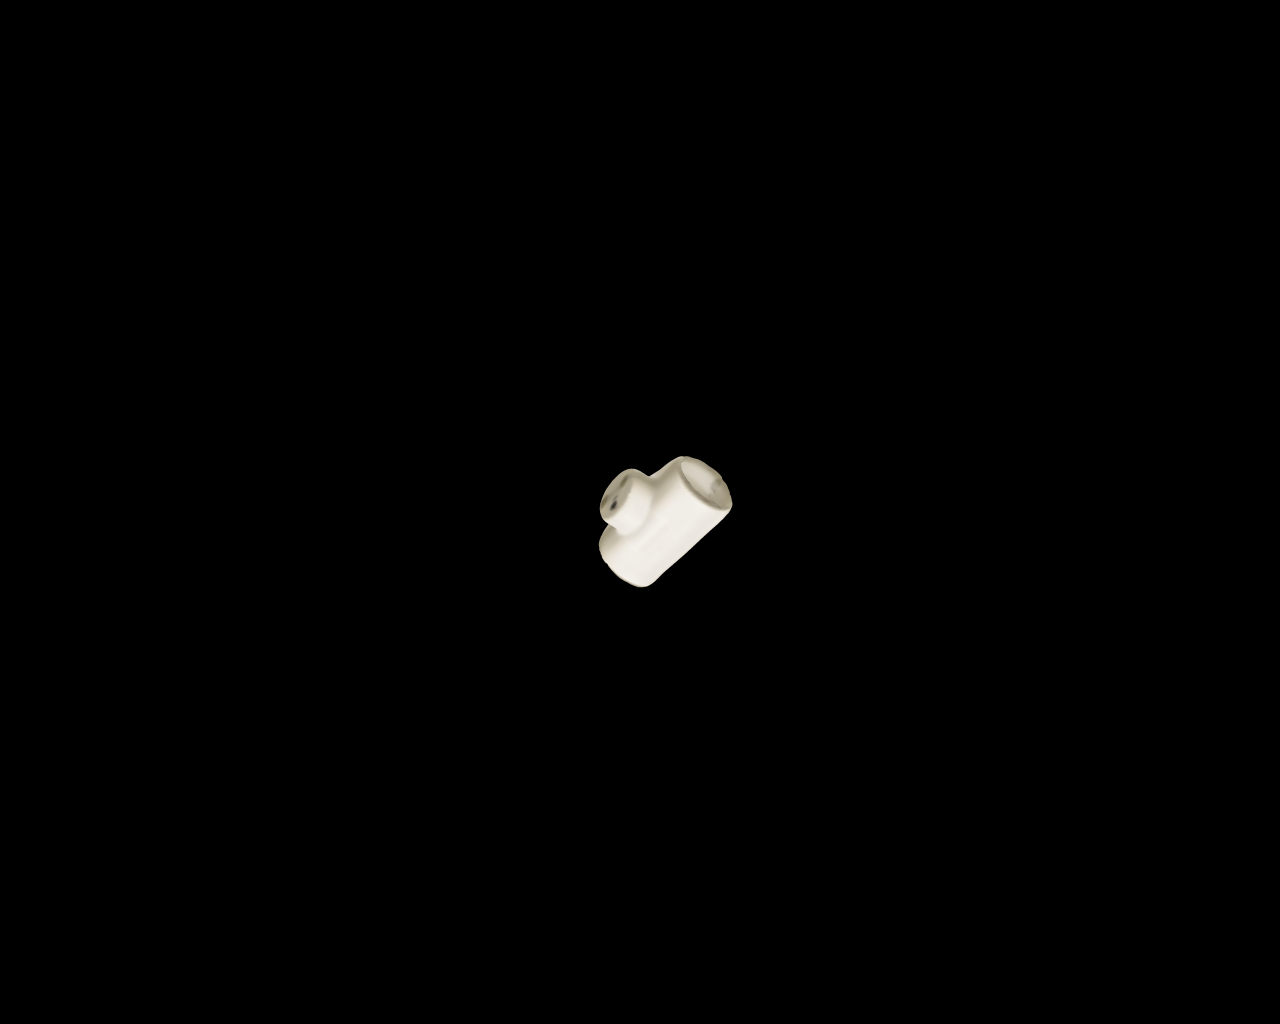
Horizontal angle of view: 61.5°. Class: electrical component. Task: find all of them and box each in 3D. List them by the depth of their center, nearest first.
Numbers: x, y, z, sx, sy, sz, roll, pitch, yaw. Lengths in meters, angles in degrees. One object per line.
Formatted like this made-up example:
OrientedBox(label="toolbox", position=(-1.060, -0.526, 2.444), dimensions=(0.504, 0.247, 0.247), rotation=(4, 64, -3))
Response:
OrientedBox(label="electrical component", position=(0.001, -0.003, 0.650), dimensions=(0.079, 0.077, 0.043), rotation=(32, 32, -22))
